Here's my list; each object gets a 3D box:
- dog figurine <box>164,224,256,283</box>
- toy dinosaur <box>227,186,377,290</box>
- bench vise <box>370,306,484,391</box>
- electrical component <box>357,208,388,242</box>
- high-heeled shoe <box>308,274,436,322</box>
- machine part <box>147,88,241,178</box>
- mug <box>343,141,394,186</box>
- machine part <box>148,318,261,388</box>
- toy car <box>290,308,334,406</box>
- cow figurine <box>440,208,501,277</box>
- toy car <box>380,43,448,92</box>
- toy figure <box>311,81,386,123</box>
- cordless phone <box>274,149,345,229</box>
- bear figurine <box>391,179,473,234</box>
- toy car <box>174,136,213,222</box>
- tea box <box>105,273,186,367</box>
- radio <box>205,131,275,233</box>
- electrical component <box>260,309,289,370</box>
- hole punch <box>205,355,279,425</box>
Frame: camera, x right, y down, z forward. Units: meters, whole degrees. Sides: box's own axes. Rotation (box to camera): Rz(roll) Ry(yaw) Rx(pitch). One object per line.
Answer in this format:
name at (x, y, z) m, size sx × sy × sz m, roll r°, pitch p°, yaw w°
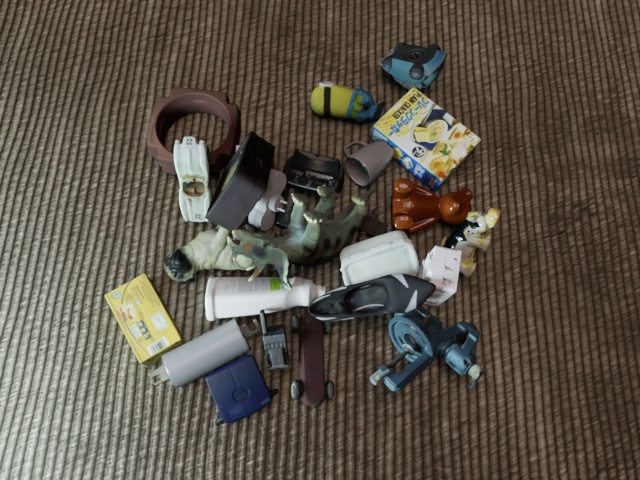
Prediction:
dog figurine at (-0.227, 0.045, 1.187) m, size 0.172 × 0.121 × 0.190 m, roll 44°, pitch 101°, yaw -7°
toy dinosaur at (-0.003, -0.007, 1.169) m, size 0.131 × 0.192 × 0.405 m, roll 37°, pitch 31°, yaw 31°
bench vise at (0.208, 0.237, 1.102) m, size 0.240 × 0.128 × 0.224 m, roll -31°, pitch 66°, yaw -30°
electrical component at (0.126, -0.027, 1.252) m, size 0.063 × 0.021 × 0.094 m, roll 27°, pitch 71°, yaw 7°
high-heeled shoe at (0.098, 0.116, 1.086) m, size 0.145 × 0.249 × 0.086 m, roll 5°, pitch 69°, yaw -48°
machine part at (-0.295, -0.253, 1.279) m, size 0.201 × 0.087 × 0.201 m, roll 5°, pitch 72°, yaw 0°
mug at (0.116, -0.195, 1.287) m, size 0.107 × 0.080 × 0.110 m, roll -36°, pitch 66°, yaw -26°
machine part at (-0.235, 0.234, 1.115) m, size 0.243 × 0.079 × 0.079 m, roll -26°, pitch 74°, yaw -12°
toy car at (-0.019, 0.244, 1.134) m, size 0.089 × 0.053 × 0.202 m, roll 3°, pitch 69°, yaw -18°
cow figurine at (0.331, -0.008, 1.197) m, size 0.098 × 0.068 × 0.167 m, roll 27°, pitch 107°, yaw 13°
toy car at (0.237, -0.425, 1.352) m, size 0.162 × 0.102 × 0.109 m, roll 20°, pitch 60°, yaw 32°
toy figure at (0.066, -0.336, 1.328) m, size 0.180 × 0.082 × 0.089 m, roll 19°, pitch 69°, yaw 1°
cordless phone at (-0.027, -0.107, 1.255) m, size 0.147 × 0.088 × 0.184 m, roll 15°, pitch 81°, yaw 2°
bear figurine at (0.261, -0.072, 1.222) m, size 0.196 × 0.132 × 0.120 m, roll 3°, pitch 87°, yaw 4°
toy car at (-0.280, -0.133, 1.197) m, size 0.074 × 0.201 × 0.056 m, roll 1°, pitch 28°, yaw 1°
tea box at (-0.368, 0.169, 1.136) m, size 0.098 × 0.068 × 0.170 m, roll -28°, pitch 73°, yaw -13°
radio at (-0.163, -0.129, 1.134) m, size 0.073 × 0.131 × 0.230 m, roll 30°, pitch 29°, yaw -18°
electrical component at (-0.094, 0.201, 1.115) m, size 0.048 × 0.075 × 0.119 m, roll -7°, pitch 95°, yaw -4°
hole punch at (-0.164, 0.301, 1.091) m, size 0.142 × 0.092 × 0.116 m, roll -24°, pitch 77°, yaw -14°
